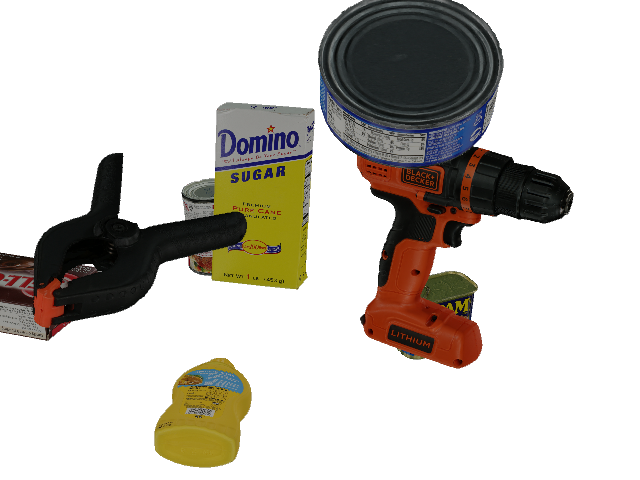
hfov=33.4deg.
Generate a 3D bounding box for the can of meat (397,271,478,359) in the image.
[{"bbox_3d":[0.142,0.094,1.334,0.101,0.084,0.057,-12,30,-26],"label":"can of meat"}]

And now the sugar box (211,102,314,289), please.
[{"bbox_3d":[-0.058,-0.045,1.056,0.093,0.176,0.048,5,17,10],"label":"sugar box"}]

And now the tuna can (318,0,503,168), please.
[{"bbox_3d":[0.042,-0.076,0.507,0.086,0.086,0.034,0,-34,1],"label":"tuna can"}]

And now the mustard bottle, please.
[{"bbox_3d":[-0.134,0.196,1.289,0.096,0.058,0.191,4,24,4],"label":"mustard bottle"}]

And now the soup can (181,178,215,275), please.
[{"bbox_3d":[-0.133,-0.017,1.311,0.068,0.102,0.068,-2,26,1],"label":"soup can"}]

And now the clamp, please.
[{"bbox_3d":[-0.143,-0.004,0.724,0.120,0.039,0.171,27,36,23],"label":"clamp"}]

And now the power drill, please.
[{"bbox_3d":[0.111,0.009,0.898,0.185,0.188,0.057,18,25,27],"label":"power drill"}]

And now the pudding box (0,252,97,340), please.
[{"bbox_3d":[-0.270,0.048,0.958,0.114,0.039,0.090,6,21,17],"label":"pudding box"}]
